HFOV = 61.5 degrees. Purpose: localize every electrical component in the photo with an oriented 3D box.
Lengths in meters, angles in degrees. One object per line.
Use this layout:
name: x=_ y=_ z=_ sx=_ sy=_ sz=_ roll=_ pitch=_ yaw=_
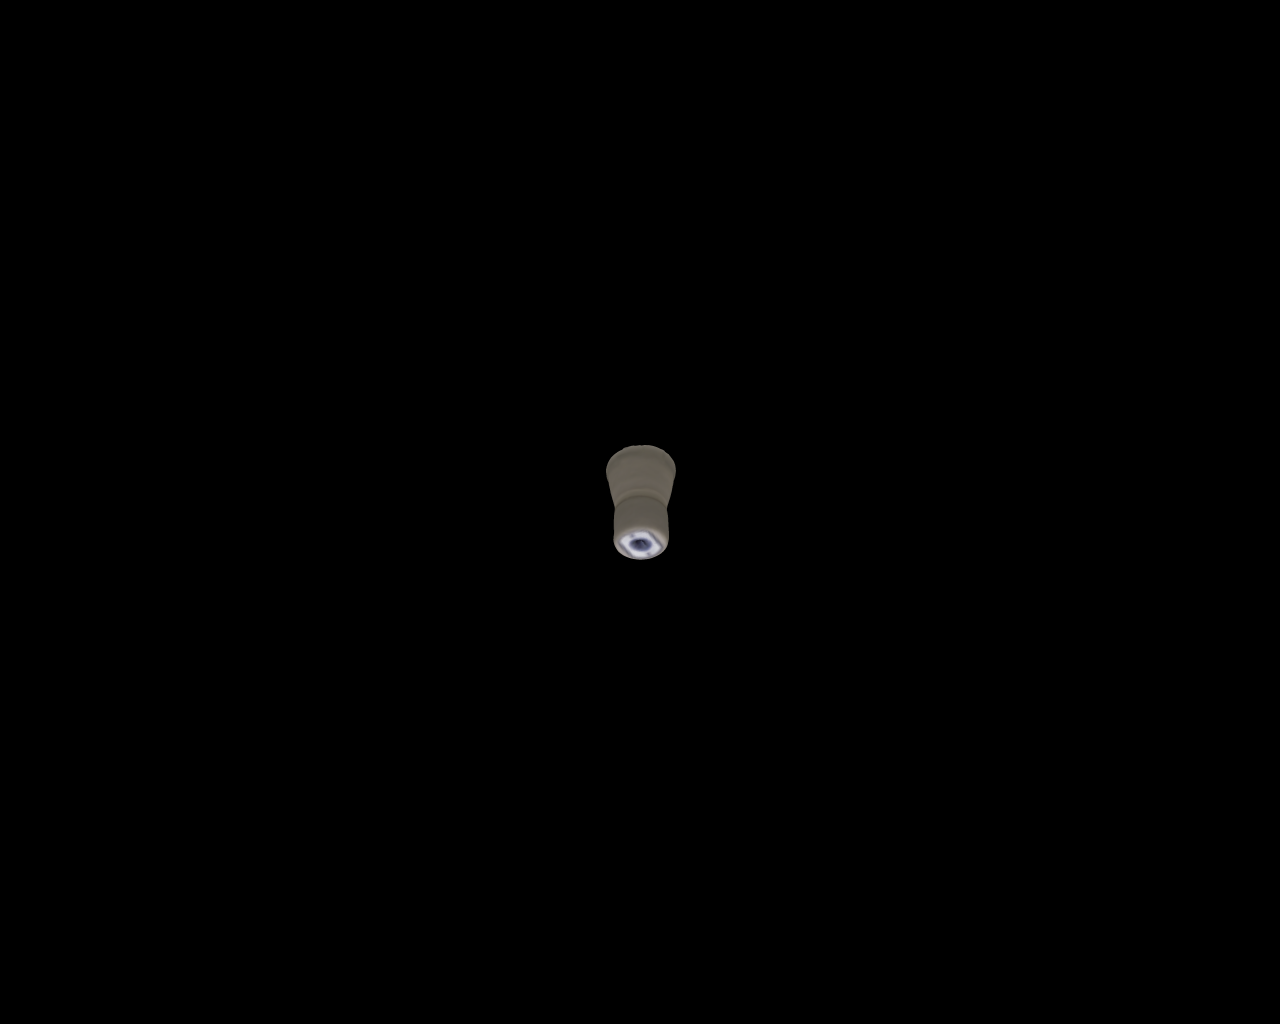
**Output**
electrical component: x=0.001 y=-0.003 z=0.650 sx=0.044 sy=0.065 sz=0.044 roll=0 pitch=-41 yaw=0
